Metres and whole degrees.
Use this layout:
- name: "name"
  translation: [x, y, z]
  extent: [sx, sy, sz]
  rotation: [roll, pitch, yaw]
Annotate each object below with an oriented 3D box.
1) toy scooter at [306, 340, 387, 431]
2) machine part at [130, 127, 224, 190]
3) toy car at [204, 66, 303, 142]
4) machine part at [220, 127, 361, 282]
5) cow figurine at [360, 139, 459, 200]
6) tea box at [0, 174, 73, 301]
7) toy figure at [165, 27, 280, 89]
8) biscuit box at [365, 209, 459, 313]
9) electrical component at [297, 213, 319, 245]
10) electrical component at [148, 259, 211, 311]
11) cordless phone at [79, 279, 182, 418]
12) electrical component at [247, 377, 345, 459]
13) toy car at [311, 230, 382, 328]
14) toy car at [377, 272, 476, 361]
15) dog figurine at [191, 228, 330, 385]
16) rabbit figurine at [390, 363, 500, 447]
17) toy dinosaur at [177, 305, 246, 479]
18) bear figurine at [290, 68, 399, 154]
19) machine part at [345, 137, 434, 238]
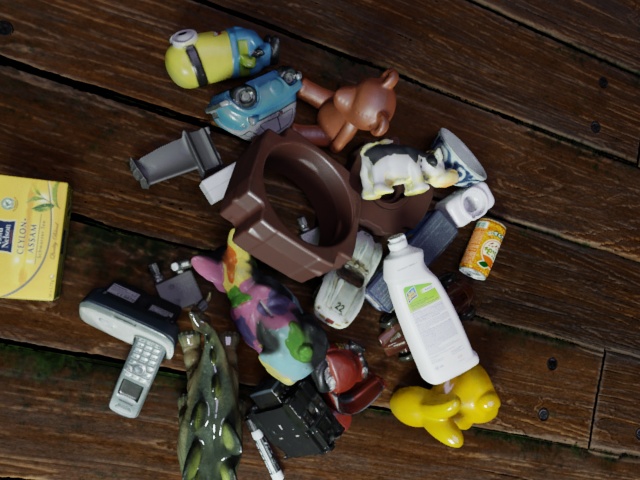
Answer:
- name: "toy scooter"
  translation: [0.048, 0.232, 0.883]
  extent: [0.135, 0.075, 0.183]
  rotation: [-21, 120, -21]
- name: "machine part"
  translation: [-0.227, -0.124, 0.848]
  extent: [0.139, 0.039, 0.084]
  rotation: [-23, 99, -19]
- name: "toy car"
  translation: [-0.096, -0.209, 0.865]
  extent: [0.162, 0.109, 0.102]
  rotation: [-31, 111, -26]
- name: "machine part"
  translation: [-0.040, -0.053, 0.817]
  extent: [0.201, 0.087, 0.201]
  rotation: [33, 46, -26]
- name: "cow figurine"
  translation: [0.148, -0.122, 0.894]
  extent: [0.167, 0.068, 0.098]
  rotation: [-8, 86, -19]
- name: "tea box"
  translation: [-0.415, -0.002, 0.765]
  extent: [0.098, 0.068, 0.169]
  rotation: [5, 87, -18]
- name: "toy figure"
  translation: [-0.155, -0.291, 0.857]
  extent: [0.180, 0.082, 0.089]
  rotation: [-8, 88, -20]
- name: "biscuit box"
  translation: [0.156, 0.034, 0.948]
  extent: [0.202, 0.059, 0.062]
  rotation: [-46, 100, -14]
- name: "electrical component"
  translation: [-0.002, -0.003, 0.920]
  extent: [0.063, 0.021, 0.094]
  rotation: [-23, 94, -18]
- name: "electrical component"
  translation: [-0.214, 0.075, 0.836]
  extent: [0.078, 0.045, 0.102]
  rotation: [-17, 92, -19]
- name: "cordless phone"
  translation: [-0.296, 0.166, 0.794]
  extent: [0.147, 0.089, 0.184]
  rotation: [25, 105, -5]
- name: "electrical component"
  translation: [-0.046, 0.274, 0.839]
  extent: [0.134, 0.115, 0.058]
  rotation: [52, 40, -9]
- name: "toy car"
  translation: [0.048, 0.056, 0.881]
  extent: [0.073, 0.056, 0.202]
  rotation: [31, 49, -4]
- name: "toy car"
  translation: [0.194, 0.137, 0.960]
  extent: [0.202, 0.053, 0.089]
  rotation: [-30, 99, -18]
- name: "dog figurine"
  translation: [-0.094, 0.092, 0.811]
  extent: [0.108, 0.192, 0.219]
  rotation: [-38, 114, -9]
- name: "rabbit figurine"
  translation: [0.209, 0.284, 0.919]
  extent: [0.173, 0.162, 0.121]
  rotation: [-7, 102, 0]
- name: "toy dinosaur"
  translation: [-0.157, 0.294, 0.765]
  extent: [0.105, 0.199, 0.470]
  rotation: [-3, 121, -7]
- name: "bear figurine"
  translation: [0.034, -0.207, 0.852]
  extent: [0.132, 0.196, 0.120]
  rotation: [13, 87, -16]
- name: "machine part"
  translation: [0.116, -0.092, 0.944]
  extent: [0.179, 0.056, 0.179]
  rotation: [1, 88, -18]
